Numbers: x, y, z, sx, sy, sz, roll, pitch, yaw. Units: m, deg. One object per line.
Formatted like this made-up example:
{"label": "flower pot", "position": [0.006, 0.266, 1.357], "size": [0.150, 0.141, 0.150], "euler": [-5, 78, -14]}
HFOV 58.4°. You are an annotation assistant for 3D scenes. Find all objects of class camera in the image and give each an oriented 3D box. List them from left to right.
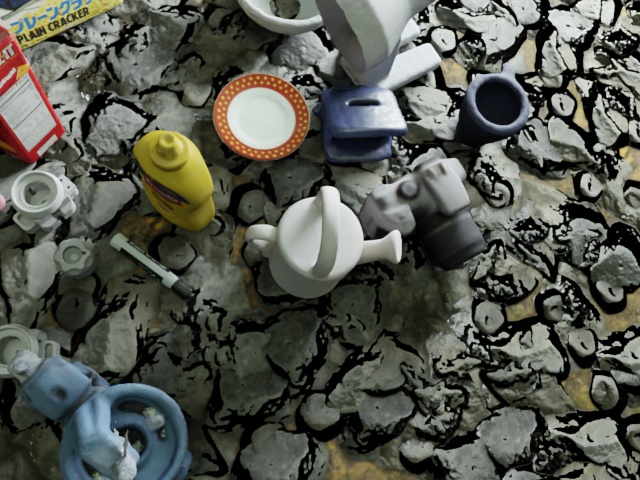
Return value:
{"label": "camera", "position": [0.146, -0.026, 0.744], "size": [0.143, 0.100, 0.137], "euler": [-27, 81, -16]}

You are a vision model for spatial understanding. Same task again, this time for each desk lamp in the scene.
{"label": "desk lamp", "position": [0.086, -0.283, 0.744], "size": [0.203, 0.213, 0.118], "euler": [-31, 82, -17]}

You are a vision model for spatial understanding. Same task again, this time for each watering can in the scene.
{"label": "watering can", "position": [0.006, 0.000, 0.661], "size": [0.173, 0.194, 0.101], "euler": [-15, 78, -14]}

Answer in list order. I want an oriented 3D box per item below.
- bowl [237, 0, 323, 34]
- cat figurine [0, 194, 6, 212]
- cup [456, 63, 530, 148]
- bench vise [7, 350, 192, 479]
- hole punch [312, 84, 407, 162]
{"label": "bowl", "position": [-0.047, -0.354, 0.811], "size": [0.167, 0.074, 0.167], "euler": [3, 74, -10]}
{"label": "cat figurine", "position": [-0.414, -0.059, 0.637], "size": [0.067, 0.117, 0.128], "euler": [44, 72, 4]}
{"label": "cup", "position": [0.235, -0.183, 0.807], "size": [0.092, 0.095, 0.118], "euler": [23, 72, -4]}
{"label": "bench vise", "position": [-0.225, 0.188, 0.552], "size": [0.207, 0.219, 0.121], "euler": [20, 72, -4]}
{"label": "hole punch", "position": [0.052, -0.165, 0.769], "size": [0.109, 0.091, 0.101], "euler": [-5, 76, -12]}
